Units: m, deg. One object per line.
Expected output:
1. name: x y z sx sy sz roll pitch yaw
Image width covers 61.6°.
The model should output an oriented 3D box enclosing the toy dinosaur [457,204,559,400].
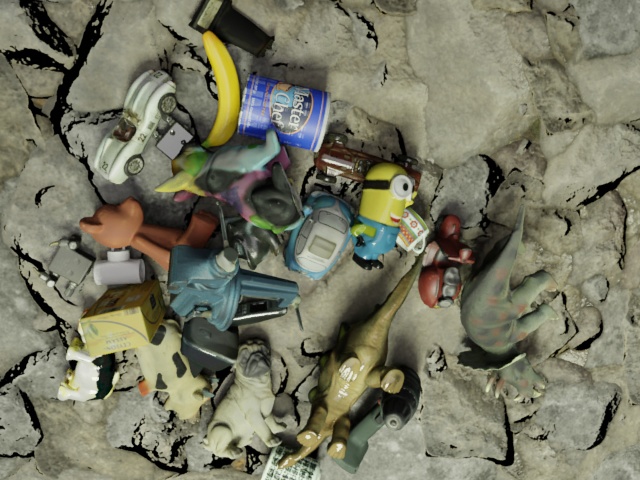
1. toy dinosaur: 0.312 0.125 0.953 0.192 0.131 0.404 -37 127 -10

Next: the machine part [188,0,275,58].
1. machine part: -0.144 -0.353 0.899 0.139 0.039 0.084 26 89 -9

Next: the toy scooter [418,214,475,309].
1. toy scooter: 0.233 0.049 0.972 0.075 0.135 0.183 7 101 -9

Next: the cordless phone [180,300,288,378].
1. cordless phone: -0.143 0.158 0.942 0.184 0.147 0.088 -13 111 -3

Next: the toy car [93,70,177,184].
1. toy car: -0.304 -0.187 0.886 0.074 0.056 0.201 34 97 30

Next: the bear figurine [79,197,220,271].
1. bear figurine: -0.286 -0.024 0.908 0.196 0.120 0.132 31 93 -6

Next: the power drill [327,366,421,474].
1. power drill: 0.102 0.329 0.981 0.086 0.232 0.207 36 111 9

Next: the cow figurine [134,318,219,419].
1. cow figurine: -0.266 0.234 0.978 0.127 0.085 0.194 -15 102 2

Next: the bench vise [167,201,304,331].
1. bench vise: -0.130 0.071 0.860 0.240 0.129 0.223 12 138 -27

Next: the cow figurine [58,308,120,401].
1. cow figurine: -0.402 0.207 0.961 0.098 0.068 0.167 15 102 -15

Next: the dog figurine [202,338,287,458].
1. dog figurine: -0.157 0.289 1.002 0.172 0.121 0.190 -16 88 -7

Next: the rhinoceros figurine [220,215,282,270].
1. rhinoceros figurine: -0.116 -0.016 0.949 0.112 0.073 0.190 32 96 -13

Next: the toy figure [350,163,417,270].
1. toy figure: 0.099 -0.042 0.912 0.089 0.082 0.180 23 102 13

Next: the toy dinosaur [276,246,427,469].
1. toy dinosaur: 0.065 0.212 0.951 0.105 0.199 0.471 36 95 -11

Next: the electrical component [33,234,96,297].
1. electrical component: -0.442 0.042 0.935 0.078 0.045 0.102 38 94 -11

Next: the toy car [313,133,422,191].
1. toy car: 0.087 -0.126 0.964 0.202 0.053 0.089 16 96 -9

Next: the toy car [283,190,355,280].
1. toy car: -0.002 -0.003 0.951 0.109 0.103 0.161 26 95 -10

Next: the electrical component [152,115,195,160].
1. electrical component: -0.249 -0.172 0.928 0.094 0.021 0.063 43 93 -11

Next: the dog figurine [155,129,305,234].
1. dog figurine: -0.150 -0.083 0.875 0.219 0.108 0.191 -16 81 9

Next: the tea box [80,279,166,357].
1. tea box: -0.325 0.126 0.902 0.098 0.170 0.068 -11 101 -3
